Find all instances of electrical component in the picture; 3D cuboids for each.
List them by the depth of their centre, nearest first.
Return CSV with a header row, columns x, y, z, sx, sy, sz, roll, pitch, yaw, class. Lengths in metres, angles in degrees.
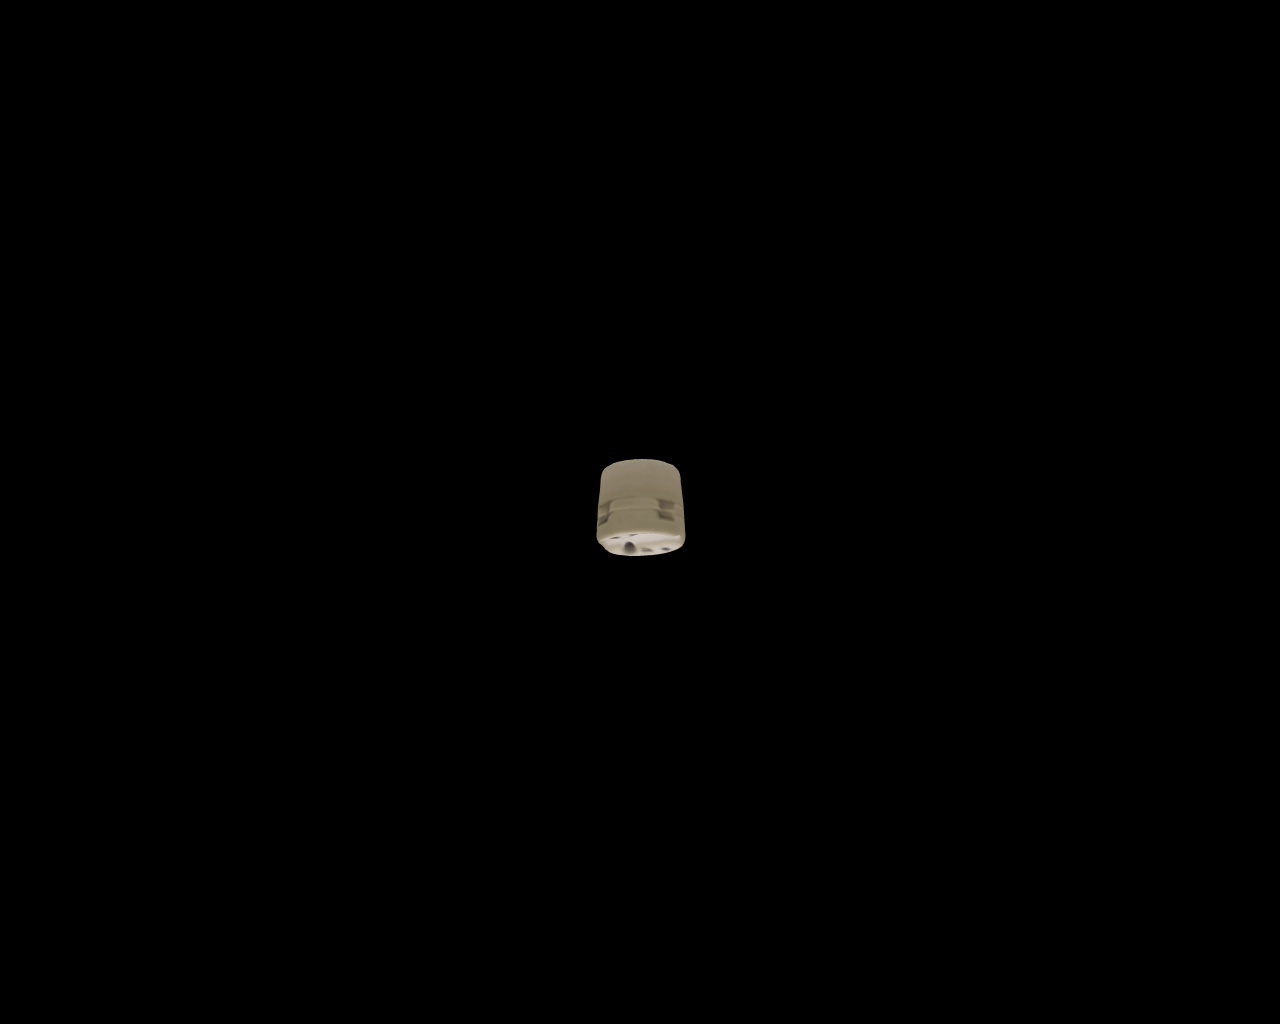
x,y,z,sx,sy,sz,roll,pitch,yaw,class
0.001,-0.003,0.650,0.055,0.047,0.055,0,-18,0,electrical component
